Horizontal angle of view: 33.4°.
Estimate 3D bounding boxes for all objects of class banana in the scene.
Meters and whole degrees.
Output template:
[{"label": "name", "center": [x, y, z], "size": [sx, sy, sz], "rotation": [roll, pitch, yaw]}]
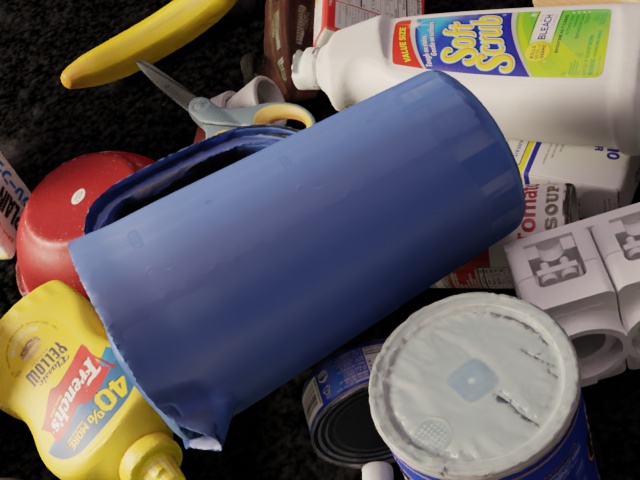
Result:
[{"label": "banana", "center": [-0.139, -0.191, 0.945], "size": [0.198, 0.069, 0.037], "rotation": [-33, 77, 8]}]

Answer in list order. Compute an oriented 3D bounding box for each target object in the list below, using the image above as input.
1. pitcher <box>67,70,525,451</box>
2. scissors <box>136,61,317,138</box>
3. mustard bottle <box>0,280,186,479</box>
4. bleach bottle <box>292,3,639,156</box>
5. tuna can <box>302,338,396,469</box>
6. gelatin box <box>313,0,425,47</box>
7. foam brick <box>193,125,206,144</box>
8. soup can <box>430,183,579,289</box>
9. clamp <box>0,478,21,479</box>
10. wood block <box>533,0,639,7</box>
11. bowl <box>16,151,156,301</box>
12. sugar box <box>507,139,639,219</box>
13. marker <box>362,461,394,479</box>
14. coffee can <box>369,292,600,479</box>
[{"label": "pitcher", "center": [-0.015, -0.004, 0.616], "size": [0.242, 0.149, 0.145], "rotation": [-30, 8, -8]}, {"label": "scissors", "center": [-0.069, -0.102, 0.807], "size": [0.096, 0.016, 0.202], "rotation": [-27, 48, -5]}, {"label": "mustard bottle", "center": [-0.151, 0.110, 0.711], "size": [0.192, 0.058, 0.096], "rotation": [34, 79, 37]}, {"label": "bleach bottle", "center": [0.097, -0.112, 0.729], "size": [0.251, 0.068, 0.102], "rotation": [4, 53, 24]}, {"label": "tuna can", "center": [0.033, 0.097, 0.633], "size": [0.086, 0.086, 0.034], "rotation": [-22, 47, 3]}, {"label": "gelatin box", "center": [0.040, -0.171, 0.854], "size": [0.089, 0.030, 0.073], "rotation": [15, 50, -16]}, {"label": "foam brick", "center": [-0.067, -0.049, 0.810], "size": [0.051, 0.053, 0.078], "rotation": [-5, 52, 17]}, {"label": "soup can", "center": [0.114, -0.002, 0.693], "size": [0.102, 0.068, 0.068], "rotation": [-1, 53, 19]}, {"label": "clamp", "center": [-0.221, 0.210, 0.663], "size": [0.171, 0.039, 0.120], "rotation": [-18, 79, -3]}, {"label": "wood block", "center": [0.256, -0.158, 0.748], "size": [0.090, 0.090, 0.206], "rotation": [-43, 51, -14]}, {"label": "bowl", "center": [-0.173, -0.016, 0.824], "size": [0.162, 0.055, 0.162], "rotation": [-11, 49, 13]}, {"label": "sugar box", "center": [0.139, -0.070, 0.754], "size": [0.176, 0.048, 0.093], "rotation": [14, 58, 26]}, {"label": "marker", "center": [0.035, 0.184, 0.606], "size": [0.020, 0.020, 0.121], "rotation": [-11, 50, 13]}, {"label": "coffee can", "center": [0.092, 0.108, 0.563], "size": [0.103, 0.140, 0.103], "rotation": [-11, 50, 13]}]
